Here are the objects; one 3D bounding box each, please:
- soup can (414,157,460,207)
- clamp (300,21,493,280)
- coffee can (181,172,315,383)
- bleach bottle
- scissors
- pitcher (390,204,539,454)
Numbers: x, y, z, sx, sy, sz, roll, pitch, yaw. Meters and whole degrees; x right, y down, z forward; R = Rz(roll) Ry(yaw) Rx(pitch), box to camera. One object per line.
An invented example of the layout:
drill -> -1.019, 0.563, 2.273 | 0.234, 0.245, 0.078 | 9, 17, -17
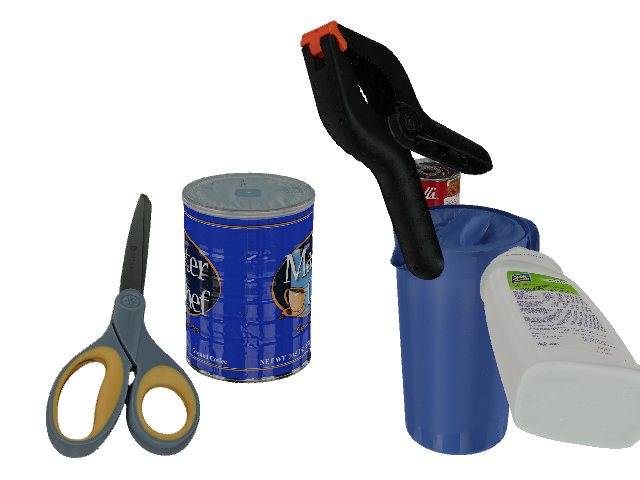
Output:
soup can -> 0.132, -0.040, 1.282 | 0.068, 0.102, 0.068 | 0, 26, 0
clamp -> 0.045, -0.059, 0.678 | 0.039, 0.120, 0.171 | -24, -54, 40
coffee can -> -0.057, 0.027, 0.844 | 0.103, 0.140, 0.103 | 1, 19, -1
bleach bottle -> 0.186, 0.067, 0.858 | 0.102, 0.068, 0.250 | 9, 23, -2
scissors -> -0.103, 0.053, 0.661 | 0.096, 0.201, 0.016 | 20, -43, 0
pitcher -> 0.150, 0.089, 1.101 | 0.149, 0.243, 0.145 | 1, 22, 8
